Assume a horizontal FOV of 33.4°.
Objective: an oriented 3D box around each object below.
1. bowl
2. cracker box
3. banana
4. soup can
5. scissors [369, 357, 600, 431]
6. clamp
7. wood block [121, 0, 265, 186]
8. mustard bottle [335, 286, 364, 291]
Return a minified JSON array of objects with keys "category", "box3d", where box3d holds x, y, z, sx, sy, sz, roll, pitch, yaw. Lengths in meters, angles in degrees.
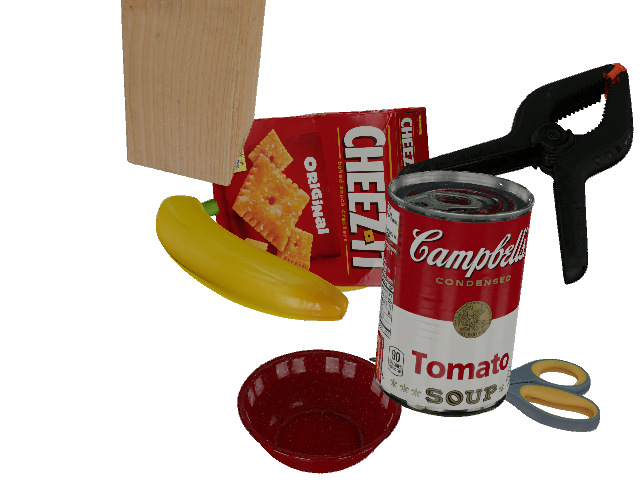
[{"category":"bowl","box3d":[-0.001,0.179,1.060,0.162,0.055,0.162,0,33,0]},{"category":"cracker box","box3d":[-0.003,-0.040,1.027,0.214,0.164,0.072,1,9,33]},{"category":"banana","box3d":[-0.059,0.005,0.683,0.069,0.037,0.198,-13,28,-27]},{"category":"soup can","box3d":[0.062,0.024,0.513,0.068,0.102,0.068,3,20,-1]},{"category":"scissors","box3d":[0.153,0.117,0.950,0.202,0.016,0.096,19,32,21]},{"category":"clamp","box3d":[0.185,-0.062,0.829,0.209,0.036,0.165,-38,57,-21]},{"category":"wood block","box3d":[-0.097,-0.149,0.828,0.091,0.090,0.206,14,-38,3]},{"category":"mustard bottle","box3d":[0.035,-0.033,1.291,0.096,0.192,0.058,-7,29,-19]}]
